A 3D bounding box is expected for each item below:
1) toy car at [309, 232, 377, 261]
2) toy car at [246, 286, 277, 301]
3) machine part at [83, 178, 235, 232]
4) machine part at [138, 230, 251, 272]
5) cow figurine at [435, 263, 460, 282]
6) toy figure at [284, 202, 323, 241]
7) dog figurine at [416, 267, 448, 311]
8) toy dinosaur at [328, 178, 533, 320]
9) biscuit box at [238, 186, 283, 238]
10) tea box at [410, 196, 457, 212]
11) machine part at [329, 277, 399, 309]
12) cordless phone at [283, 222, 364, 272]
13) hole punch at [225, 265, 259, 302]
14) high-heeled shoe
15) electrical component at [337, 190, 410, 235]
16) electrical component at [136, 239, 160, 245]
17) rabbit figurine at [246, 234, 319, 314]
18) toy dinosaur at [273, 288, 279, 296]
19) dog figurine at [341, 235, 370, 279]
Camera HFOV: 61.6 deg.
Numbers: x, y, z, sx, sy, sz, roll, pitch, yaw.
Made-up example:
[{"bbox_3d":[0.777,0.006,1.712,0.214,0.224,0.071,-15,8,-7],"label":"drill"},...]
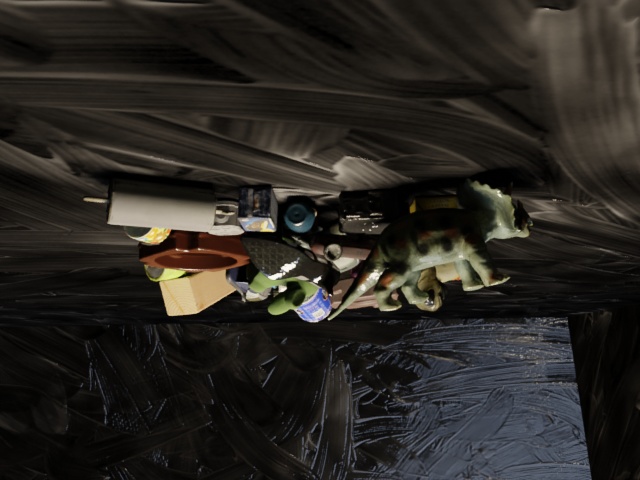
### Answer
[{"bbox_3d":[0.076,0.015,1.068,0.202,0.053,0.089,6,-171,-21],"label":"toy car"},{"bbox_3d":[-0.189,0.127,1.574,0.109,0.103,0.161,-8,166,16],"label":"toy car"},{"bbox_3d":[-0.265,-0.057,0.900,0.243,0.079,0.079,4,164,-26],"label":"machine part"},{"bbox_3d":[-0.259,0.007,1.131,0.201,0.087,0.201,-14,163,40],"label":"machine part"},{"bbox_3d":[0.287,0.064,1.403,0.195,0.127,0.085,-14,168,-9],"label":"cow figurine"},{"bbox_3d":[-0.032,-0.036,1.054,0.064,0.057,0.154,2,171,7],"label":"toy figure"},{"bbox_3d":[0.211,0.076,1.257,0.121,0.190,0.172,3,166,-19],"label":"dog figurine"},{"bbox_3d":[0.189,0.011,0.945,0.405,0.192,0.131,-14,169,5],"label":"toy dinosaur"},{"bbox_3d":[-0.109,-0.040,1.016,0.059,0.063,0.202,-1,165,2],"label":"biscuit box"},{"bbox_3d":[0.227,-0.031,1.085,0.098,0.068,0.169,-2,166,-1],"label":"tea box"},{"bbox_3d":[0.103,0.124,1.264,0.179,0.056,0.179,-6,164,-2],"label":"machine part"},{"bbox_3d":[-0.002,-0.003,1.170,0.184,0.089,0.146,24,156,-20],"label":"cordless phone"},{"bbox_3d":[-0.164,0.064,1.291,0.092,0.142,0.115,-9,153,9],"label":"hole punch"},{"bbox_3d":[-0.055,0.031,1.083,0.248,0.145,0.086,36,105,-22],"label":"high-heeled shoe"},{"bbox_3d":[0.101,-0.051,1.015,0.134,0.058,0.115,-2,167,1],"label":"electrical component"},{"bbox_3d":[-0.326,-0.022,1.046,0.094,0.063,0.021,-4,165,43],"label":"electrical component"},{"bbox_3d":[-0.065,0.079,1.170,0.170,0.159,0.121,26,148,-29],"label":"rabbit figurine"},{"bbox_3d":[-0.040,0.113,1.532,0.199,0.105,0.471,-6,164,15],"label":"toy dinosaur"},{"bbox_3d":[0.076,0.063,1.360,0.192,0.108,0.219,-4,168,2],"label":"dog figurine"}]
